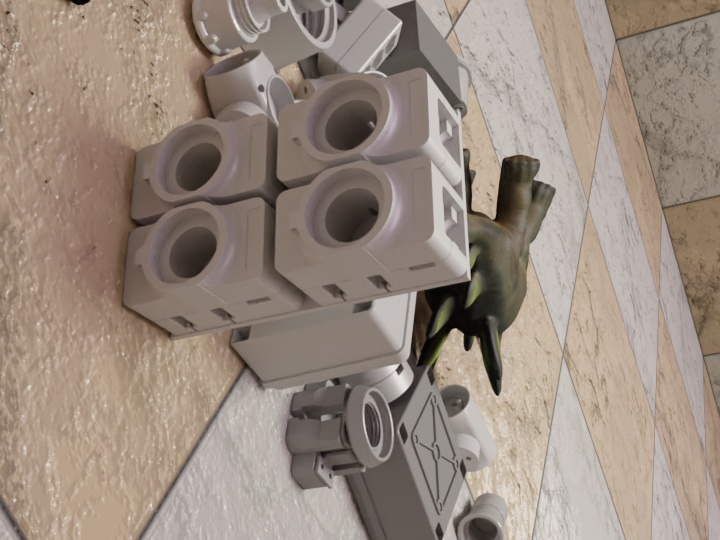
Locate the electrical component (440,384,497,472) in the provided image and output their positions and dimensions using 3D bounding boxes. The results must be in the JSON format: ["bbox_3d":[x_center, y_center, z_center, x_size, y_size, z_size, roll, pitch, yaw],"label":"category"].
[{"bbox_3d":[0.093,0.160,0.997,0.079,0.043,0.077,-76,146,-48],"label":"electrical component"}]

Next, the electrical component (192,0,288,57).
[{"bbox_3d":[-0.080,-0.176,0.737,0.048,0.062,0.048,-13,90,-68],"label":"electrical component"}]

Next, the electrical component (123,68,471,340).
[{"bbox_3d":[-0.039,-0.035,0.599,0.060,0.186,0.105,42,41,-55],"label":"electrical component"}]

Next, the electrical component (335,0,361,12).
[{"bbox_3d":[-0.009,-0.308,0.924,0.089,0.062,0.150,108,-16,-63],"label":"electrical component"}]

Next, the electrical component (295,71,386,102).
[{"bbox_3d":[-0.024,-0.130,0.842,0.079,0.077,0.044,-6,97,-30],"label":"electrical component"}]

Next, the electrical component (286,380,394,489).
[{"bbox_3d":[-0.012,0.112,0.755,0.058,0.057,0.078,57,30,-41],"label":"electrical component"}]

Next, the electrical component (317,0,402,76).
[{"bbox_3d":[-0.016,-0.198,0.903,0.077,0.065,0.047,38,-12,4],"label":"electrical component"}]

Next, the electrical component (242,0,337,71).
[{"bbox_3d":[-0.055,-0.211,0.817,0.108,0.060,0.108,-12,90,-68],"label":"electrical component"}]

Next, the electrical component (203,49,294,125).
[{"bbox_3d":[-0.076,-0.099,0.729,0.079,0.044,0.077,-66,138,-56],"label":"electrical component"}]

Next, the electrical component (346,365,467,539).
[{"bbox_3d":[0.035,0.147,0.850,0.108,0.056,0.108,-53,127,-61],"label":"electrical component"}]

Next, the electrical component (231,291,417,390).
[{"bbox_3d":[-0.020,0.015,0.721,0.056,0.109,0.108,55,31,-38],"label":"electrical component"}]

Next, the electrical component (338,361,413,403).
[{"bbox_3d":[0.007,0.072,0.827,0.047,0.055,0.055,64,26,-21],"label":"electrical component"}]

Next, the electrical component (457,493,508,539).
[{"bbox_3d":[0.120,0.239,1.025,0.065,0.044,0.044,-36,112,-71],"label":"electrical component"}]

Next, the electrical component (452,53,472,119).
[{"bbox_3d":[0.072,-0.181,1.079,0.080,0.080,0.051,44,44,-53],"label":"electrical component"}]
